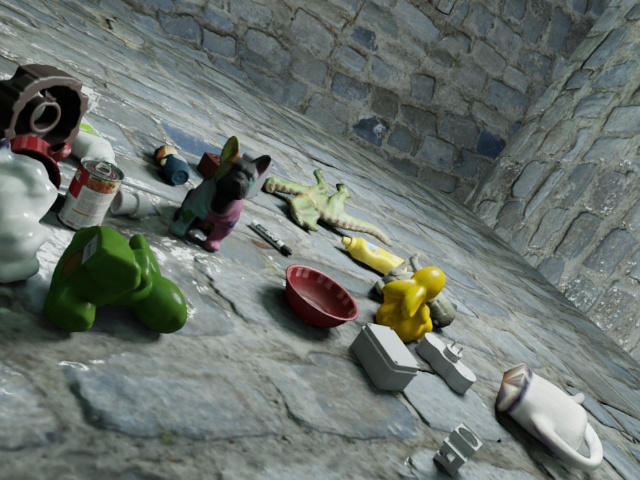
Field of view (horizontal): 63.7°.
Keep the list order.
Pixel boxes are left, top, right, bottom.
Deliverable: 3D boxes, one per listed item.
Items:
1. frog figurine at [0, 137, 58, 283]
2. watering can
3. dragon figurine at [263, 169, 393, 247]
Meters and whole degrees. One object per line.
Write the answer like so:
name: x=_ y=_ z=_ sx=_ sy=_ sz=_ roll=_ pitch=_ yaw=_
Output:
frog figurine: x=-0.395 y=-0.030 z=0.648 sx=0.122 sy=0.139 sz=0.158 roll=-7 pitch=-64 yaw=55
watering can: x=0.492 y=0.357 z=1.106 sx=0.226 sy=0.103 sz=0.350 roll=37 pitch=19 yaw=14
dragon figurine: x=0.004 y=-0.074 z=1.465 sx=0.413 sy=0.119 sz=0.246 roll=36 pitch=35 yaw=16
